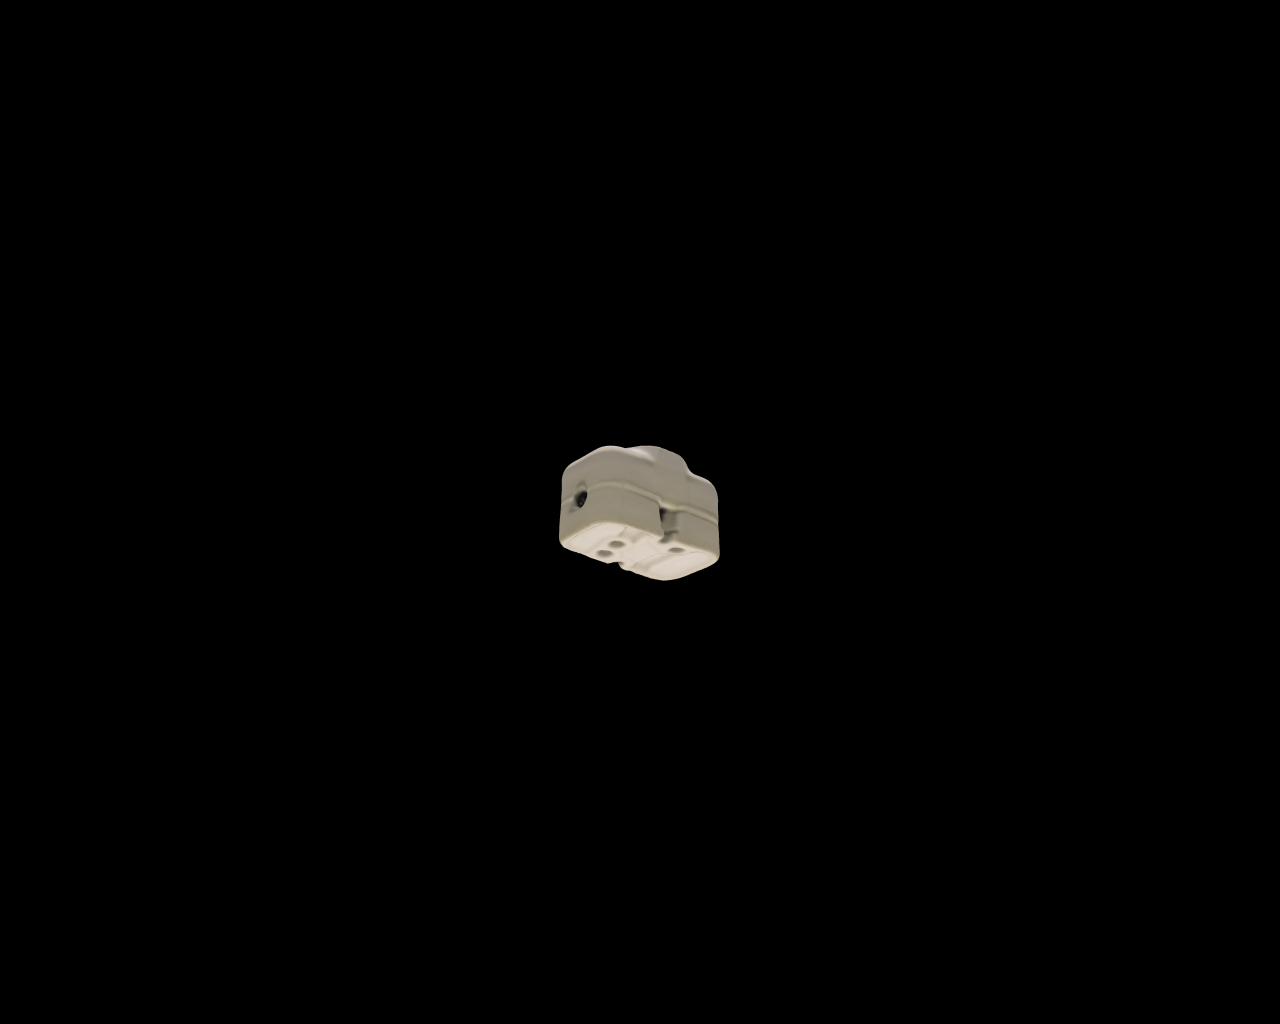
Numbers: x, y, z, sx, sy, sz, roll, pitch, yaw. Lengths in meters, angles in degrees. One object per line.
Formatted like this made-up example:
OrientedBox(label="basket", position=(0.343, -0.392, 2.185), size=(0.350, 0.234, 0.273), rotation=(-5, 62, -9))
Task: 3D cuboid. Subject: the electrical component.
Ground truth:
OrientedBox(label="electrical component", position=(0.001, -0.003, 0.650), size=(0.095, 0.059, 0.053), rotation=(20, -32, -36))
